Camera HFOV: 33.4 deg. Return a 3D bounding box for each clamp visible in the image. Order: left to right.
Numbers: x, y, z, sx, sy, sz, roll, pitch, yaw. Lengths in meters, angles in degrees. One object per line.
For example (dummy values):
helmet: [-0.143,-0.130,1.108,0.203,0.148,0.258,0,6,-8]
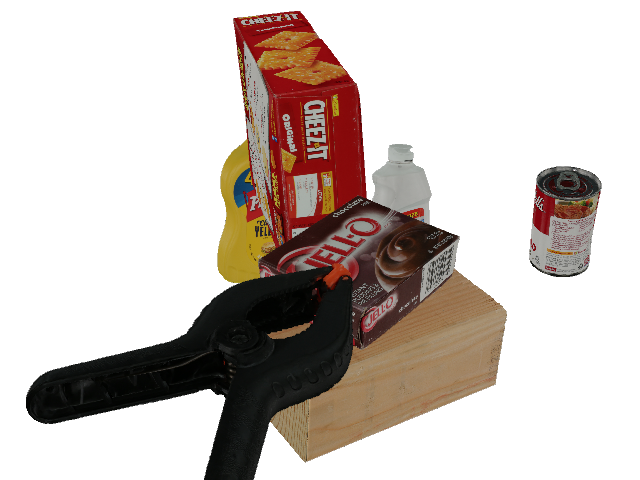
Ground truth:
clamp: [-0.034,0.066,0.495,0.171,0.039,0.120,-29,51,-32]

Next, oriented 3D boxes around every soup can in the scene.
soup can: [0.264,-0.020,1.155,0.068,0.102,0.068,-1,34,1]

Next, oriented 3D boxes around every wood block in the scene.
wood block: [0.053,0.103,0.947,0.205,0.090,0.091,-16,36,-27]

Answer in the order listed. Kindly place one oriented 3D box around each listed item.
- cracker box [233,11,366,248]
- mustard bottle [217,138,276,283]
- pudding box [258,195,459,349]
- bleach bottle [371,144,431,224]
cracker box: [-0.018,-0.085,0.895,0.072,0.164,0.214,-9,28,-8]
mustard bottle: [-0.062,-0.051,1.173,0.096,0.192,0.058,-3,19,-20]
pudding box: [0.027,0.018,0.728,0.090,0.039,0.113,25,39,31]
bleach bottle: [0.086,0.005,1.345,0.102,0.251,0.068,-3,16,-19]
